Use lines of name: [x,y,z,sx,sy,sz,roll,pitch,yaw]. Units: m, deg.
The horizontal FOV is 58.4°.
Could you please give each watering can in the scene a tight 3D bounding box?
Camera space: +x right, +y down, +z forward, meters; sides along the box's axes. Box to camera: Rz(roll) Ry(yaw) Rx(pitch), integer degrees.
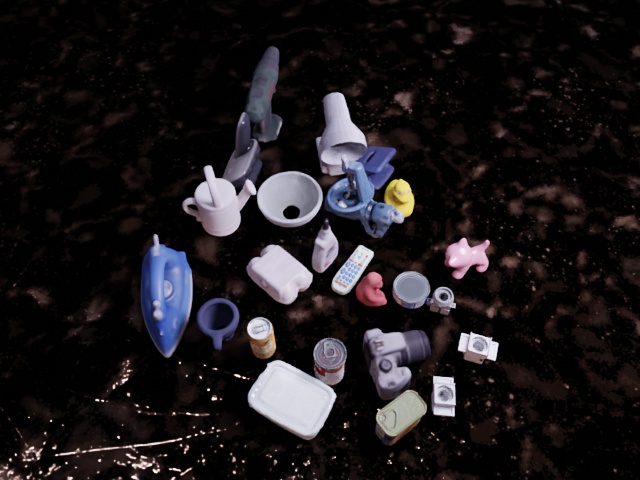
watering can: [-0.248,-0.107,1.407,0.173,0.194,0.100,-31,61,-20]

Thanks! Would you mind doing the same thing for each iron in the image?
iron: [-0.355,0.119,1.285,0.118,0.141,0.258,-8,56,-5]

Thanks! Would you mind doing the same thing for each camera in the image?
camera: [0.172,0.249,1.229,0.137,0.101,0.143,-12,57,-9]

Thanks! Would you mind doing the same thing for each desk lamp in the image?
desk lamp: [0.045,-0.265,1.505,0.118,0.214,0.203,-8,56,-6]

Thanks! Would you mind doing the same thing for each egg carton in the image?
egg carton: [-0.098,0.082,1.357,0.150,0.069,0.107,37,63,22]

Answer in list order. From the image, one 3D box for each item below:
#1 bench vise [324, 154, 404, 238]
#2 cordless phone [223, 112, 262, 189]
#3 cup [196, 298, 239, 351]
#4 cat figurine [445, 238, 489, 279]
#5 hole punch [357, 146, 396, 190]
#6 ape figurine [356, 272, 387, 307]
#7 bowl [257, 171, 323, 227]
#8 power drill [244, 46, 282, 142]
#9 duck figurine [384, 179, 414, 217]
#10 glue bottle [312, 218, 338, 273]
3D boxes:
bench vise: [0.111,-0.117,1.403,0.207,0.220,0.121,10,56,6]
cordless phone: [-0.212,-0.230,1.496,0.094,0.185,0.147,7,56,5]
cup: [-0.219,0.200,1.261,0.091,0.095,0.117,-5,56,-4]
cat figurine: [0.347,0.035,1.365,0.128,0.118,0.067,-19,58,-13]
hole punch: [0.140,-0.205,1.540,0.101,0.091,0.109,28,60,17]
ape figurine: [0.122,0.108,1.328,0.076,0.092,0.078,7,56,4]
bowl: [-0.076,-0.091,1.471,0.167,0.075,0.167,0,56,0]
power drill: [-0.152,-0.388,1.589,0.075,0.208,0.229,9,56,6]
duck figurine: [0.209,-0.122,1.489,0.077,0.086,0.104,-11,57,-8]
glue bottle: [0.012,0.005,1.348,0.037,0.173,0.078,28,60,18]
